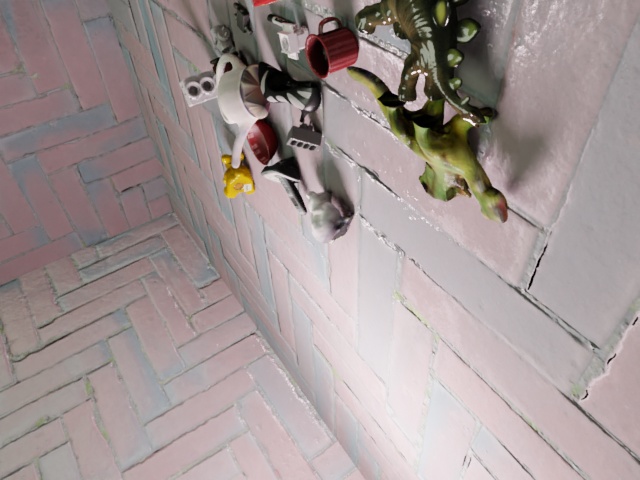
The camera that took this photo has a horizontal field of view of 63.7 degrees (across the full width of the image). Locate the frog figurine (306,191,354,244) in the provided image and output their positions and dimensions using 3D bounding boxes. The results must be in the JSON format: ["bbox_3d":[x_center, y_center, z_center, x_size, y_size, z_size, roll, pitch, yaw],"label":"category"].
[{"bbox_3d":[0.004,-0.073,1.445,0.161,0.123,0.135,43,172,16],"label":"frog figurine"}]

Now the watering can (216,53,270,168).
[{"bbox_3d":[-0.233,-0.392,1.556,0.224,0.105,0.344,5,107,49],"label":"watering can"}]

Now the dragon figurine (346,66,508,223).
[{"bbox_3d":[0.194,-0.165,0.952,0.417,0.123,0.237,45,160,42],"label":"dragon figurine"}]
